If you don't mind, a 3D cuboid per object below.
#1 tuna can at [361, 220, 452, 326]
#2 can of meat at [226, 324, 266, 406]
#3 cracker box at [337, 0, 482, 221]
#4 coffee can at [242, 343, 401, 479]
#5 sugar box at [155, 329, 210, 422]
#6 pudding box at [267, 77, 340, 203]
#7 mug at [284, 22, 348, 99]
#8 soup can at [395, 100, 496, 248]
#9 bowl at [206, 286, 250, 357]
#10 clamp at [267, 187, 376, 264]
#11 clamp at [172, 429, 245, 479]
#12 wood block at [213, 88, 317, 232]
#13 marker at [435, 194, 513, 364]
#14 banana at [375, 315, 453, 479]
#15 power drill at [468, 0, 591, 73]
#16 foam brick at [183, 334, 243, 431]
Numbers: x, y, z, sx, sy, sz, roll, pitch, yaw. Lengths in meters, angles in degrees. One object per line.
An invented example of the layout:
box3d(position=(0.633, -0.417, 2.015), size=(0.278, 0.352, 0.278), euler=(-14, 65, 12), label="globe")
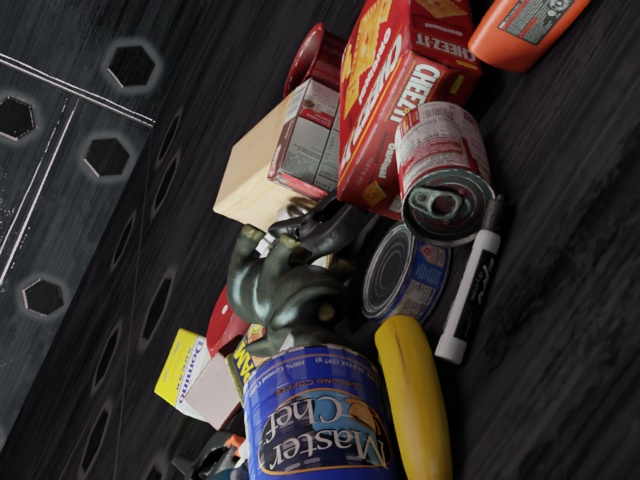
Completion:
box3d(position=(0.066, 0.028, 0.830), size=(0.086, 0.033, 0.086), euler=(-57, 20, 33), label="tuna can")
box3d(position=(-0.035, 0.109, 0.982), size=(0.084, 0.057, 0.102), euler=(-58, 31, 19), label="can of meat")
box3d(position=(0.071, -0.150, 0.948), size=(0.213, 0.072, 0.164), euler=(-87, 17, -49), label="cracker box")
box3d(position=(0.002, 0.155, 0.721), size=(0.103, 0.102, 0.140), euler=(-57, 25, 31), label="coffee can")
box3d(position=(-0.156, 0.164, 1.321), size=(0.093, 0.048, 0.176), euler=(-69, 15, -8), label="sugar box")
box3d(position=(0.006, -0.095, 1.076), size=(0.039, 0.090, 0.113), euler=(-26, 44, 63), label="pudding box")
box3d(position=(0.011, -0.169, 1.169), size=(0.117, 0.081, 0.093), euler=(-57, 19, 30), label="mug")
box3d(position=(0.091, -0.051, 0.795), size=(0.069, 0.068, 0.102), euler=(-57, 19, 32), label="soup can")
box3d(position=(-0.082, 0.088, 1.176), size=(0.162, 0.055, 0.162), euler=(-56, 20, 32), label="bowl")
box3d(position=(-0.007, 0.001, 1.018), size=(0.172, 0.039, 0.120), euler=(-32, 34, 43), label="clamp")
box3d(position=(-0.128, 0.266, 1.112), size=(0.210, 0.036, 0.164), euler=(-44, 23, 47), label="clamp")
box3d(position=(-0.037, -0.080, 1.193), size=(0.206, 0.090, 0.091), euler=(-29, 41, 64), label="wood block")
box3d(position=(0.107, 0.026, 0.732), size=(0.121, 0.020, 0.020), euler=(-70, 17, -8), label="marker")
box3d(position=(0.064, 0.104, 0.732), size=(0.198, 0.037, 0.069), euler=(-100, -3, -64), label="banana")
box3d(position=(0.157, -0.223, 0.830), size=(0.185, 0.057, 0.187), euler=(125, 159, -52), label="power drill")
box3d(position=(-0.094, 0.146, 1.102), size=(0.078, 0.053, 0.051), euler=(-53, -9, 28), label="foam brick")
